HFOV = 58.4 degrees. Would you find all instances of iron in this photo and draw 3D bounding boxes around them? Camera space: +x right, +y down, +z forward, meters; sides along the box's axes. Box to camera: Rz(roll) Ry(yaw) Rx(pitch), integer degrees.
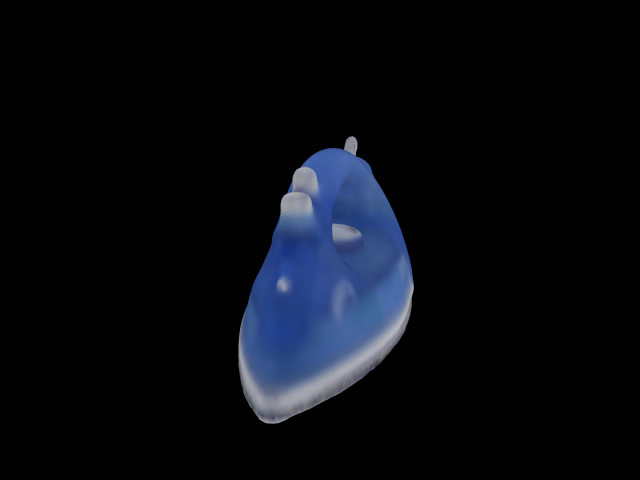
[{"bbox_3d":[0.004,0.001,0.400,0.118,0.141,0.259,2,12,12],"label":"iron"}]
